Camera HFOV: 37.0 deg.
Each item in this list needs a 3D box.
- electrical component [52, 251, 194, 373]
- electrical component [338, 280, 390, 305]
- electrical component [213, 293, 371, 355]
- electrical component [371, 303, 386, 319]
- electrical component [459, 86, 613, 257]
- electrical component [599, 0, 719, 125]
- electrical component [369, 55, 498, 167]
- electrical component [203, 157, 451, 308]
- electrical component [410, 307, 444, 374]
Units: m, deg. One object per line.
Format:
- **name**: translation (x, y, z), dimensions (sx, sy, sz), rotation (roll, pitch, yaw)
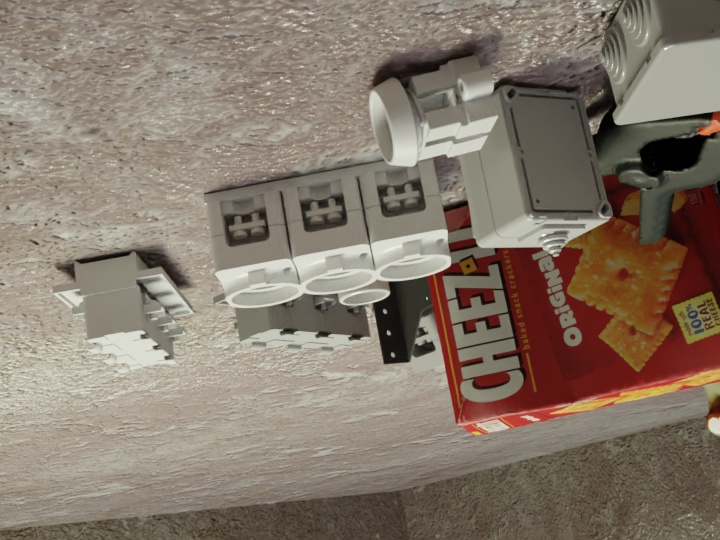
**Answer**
- **electrical component**: translation (-0.175, 0.036, 0.820), dimensions (0.079, 0.063, 0.121), rotation (-10, 164, -1)
- **electrical component**: translation (0.000, 0.000, 0.835), dimensions (0.040, 0.046, 0.040), rotation (-9, 164, -3)
- **electrical component**: translation (-0.047, 0.032, 0.884), dimensions (0.079, 0.063, 0.121), rotation (-23, 160, 37)
- **electrical component**: translation (0.042, 0.029, 0.985), dimensions (0.061, 0.035, 0.035), rotation (-22, 160, 31)
- **electrical component**: translation (0.098, -0.051, 0.626), dimensions (0.062, 0.096, 0.061), rotation (-1, 163, -30)
- **electrical component**: translation (0.174, -0.117, 0.532), dimensions (0.100, 0.048, 0.099), rotation (-9, 164, -5)
- **electrical component**: translation (0.037, -0.083, 0.575), dimensions (0.055, 0.048, 0.066), rotation (-15, 165, -11)
- **electrical component**: translation (-0.019, -0.021, 0.720), dimensions (0.150, 0.061, 0.089), rotation (-11, 164, 1)
- **electrical component**: translation (0.084, 0.059, 1.019), dimensions (0.050, 0.055, 0.089), rotation (-24, -177, 40)
